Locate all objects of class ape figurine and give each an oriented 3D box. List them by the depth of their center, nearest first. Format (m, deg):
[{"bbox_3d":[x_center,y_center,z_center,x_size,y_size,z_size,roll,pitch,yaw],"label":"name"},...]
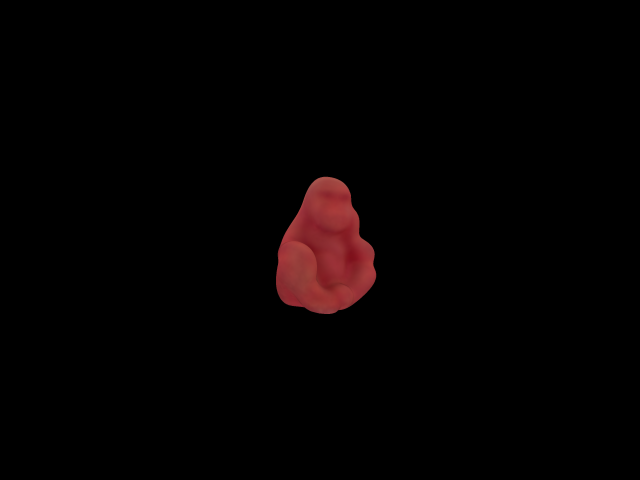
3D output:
[{"bbox_3d":[0.004,0.001,0.400,0.078,0.092,0.076,0,0,-23],"label":"ape figurine"}]
